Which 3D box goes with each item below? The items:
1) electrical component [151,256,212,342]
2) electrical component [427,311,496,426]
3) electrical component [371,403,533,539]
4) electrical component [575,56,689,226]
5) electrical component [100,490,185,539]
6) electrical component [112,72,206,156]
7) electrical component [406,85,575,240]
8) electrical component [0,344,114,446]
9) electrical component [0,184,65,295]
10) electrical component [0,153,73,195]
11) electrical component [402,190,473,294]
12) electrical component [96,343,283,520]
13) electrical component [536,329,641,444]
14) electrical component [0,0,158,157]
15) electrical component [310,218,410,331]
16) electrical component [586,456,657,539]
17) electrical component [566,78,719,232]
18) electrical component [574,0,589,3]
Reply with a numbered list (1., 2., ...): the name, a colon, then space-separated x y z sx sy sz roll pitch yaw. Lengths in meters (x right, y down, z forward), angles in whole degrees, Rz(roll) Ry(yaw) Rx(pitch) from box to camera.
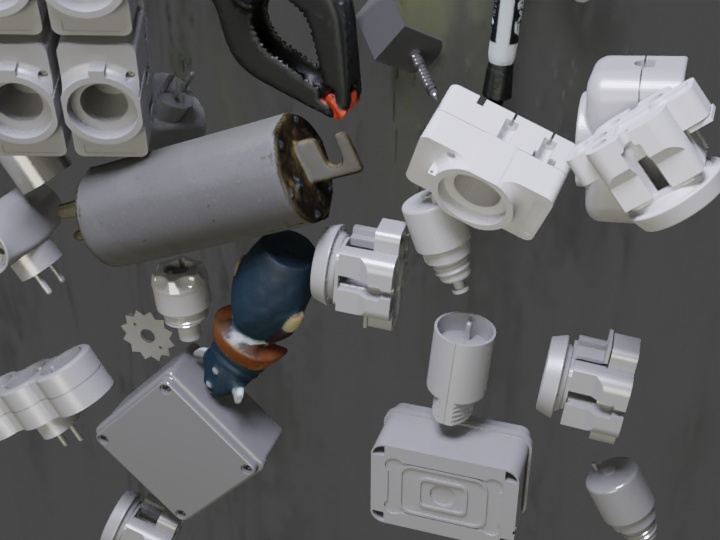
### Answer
1. electrical component: -0.134 0.025 0.818 0.043 0.043 0.062 5 121 18
2. electrical component: 0.070 0.075 0.771 0.043 0.043 0.081 13 122 13
3. electrical component: 0.069 0.152 0.807 0.113 0.057 0.078 9 121 16
4. electrical component: 0.162 -0.077 0.643 0.059 0.053 0.095 4 119 18
5. electrical component: -0.192 0.230 0.949 0.057 0.058 0.078 25 124 2
6. electrical component: -0.153 -0.123 0.822 0.079 0.077 0.043 -47 68 37
7. electrical component: 0.080 -0.063 0.670 0.089 0.055 0.050 28 151 4
8. electrical component: -0.264 0.119 0.915 0.138 0.052 0.073 -21 109 29
9. electrical component: -0.254 -0.018 0.818 0.043 0.077 0.079 -24 108 29
10. electrical component: -0.253 -0.101 0.791 0.043 0.043 0.081 -23 108 30
11. electrical component: 0.056 -0.020 0.723 0.040 0.040 0.078 -10 114 25
12. electrical component: -0.139 0.133 0.874 0.108 0.056 0.109 46 123 -9
13. electrical component: 0.153 0.076 0.732 0.057 0.058 0.078 13 122 10
14. electrical component: -0.193 -0.157 0.680 0.105 0.060 0.186 0 136 -3
15. electrical component: 0.000 0.000 0.746 0.057 0.058 0.078 11 122 11
16. electrical component: 0.195 0.172 0.781 0.040 0.040 0.078 -20 110 29
17. electrical component: 0.162 -0.058 0.585 0.078 0.058 0.057 -31 102 31
18. electrical component: 0.132 -0.184 0.605 0.035 0.035 0.061 32 122 1
